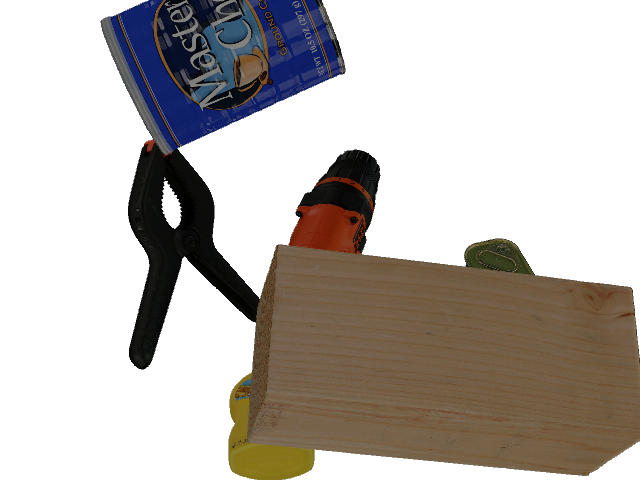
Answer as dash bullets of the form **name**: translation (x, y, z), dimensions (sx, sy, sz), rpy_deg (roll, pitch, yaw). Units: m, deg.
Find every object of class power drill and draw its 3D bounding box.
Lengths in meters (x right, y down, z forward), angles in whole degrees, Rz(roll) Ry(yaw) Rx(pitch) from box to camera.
- **power drill**: translation (0.013, 0.039, 0.857), dimensions (0.057, 0.188, 0.184), rpy_deg (6, 33, 15)

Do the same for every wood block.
- **wood block**: translation (0.067, 0.072, 0.613), dimensions (0.206, 0.091, 0.090), rpy_deg (7, -29, -8)

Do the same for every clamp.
- **clamp**: translation (-0.126, 0.006, 1.020), dimensions (0.036, 0.210, 0.164), rpy_deg (-8, 0, 44)

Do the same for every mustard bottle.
- **mustard bottle**: translation (-0.060, 0.202, 1.260), dimensions (0.096, 0.058, 0.191), rpy_deg (-3, 27, -3)

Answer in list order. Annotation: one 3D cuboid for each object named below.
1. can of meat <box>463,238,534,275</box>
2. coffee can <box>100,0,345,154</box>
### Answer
- **can of meat**: translation (0.178, 0.064, 1.057), dimensions (0.057, 0.102, 0.084), rpy_deg (-13, -42, -13)
- **coffee can**: translation (-0.067, -0.135, 0.744), dimensions (0.140, 0.103, 0.103), rpy_deg (-25, 0, -1)
